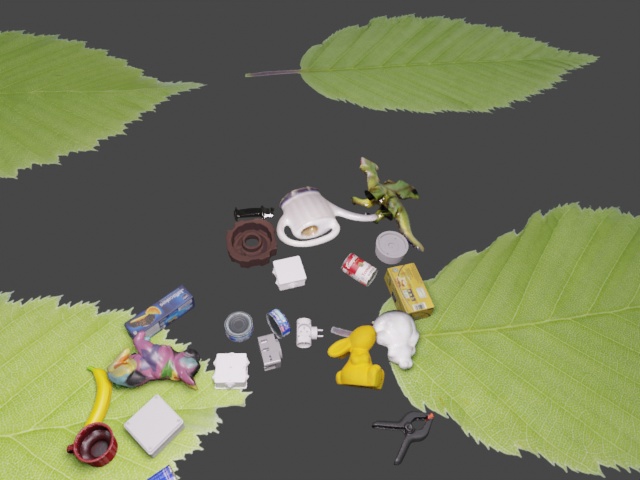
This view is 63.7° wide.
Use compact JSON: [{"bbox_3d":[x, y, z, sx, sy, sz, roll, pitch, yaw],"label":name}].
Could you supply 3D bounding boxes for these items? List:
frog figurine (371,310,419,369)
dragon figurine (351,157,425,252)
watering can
[{"bbox_3d":[0.224,0.290,1.503,0.137,0.120,0.163,13,39,-20],"label":"frog figurine"},{"bbox_3d":[0.273,-0.144,1.851,0.414,0.119,0.246,45,53,15],"label":"dragon figurine"},{"bbox_3d":[0.005,-0.089,1.771,0.349,0.101,0.229,-18,57,-18],"label":"watering can"}]
